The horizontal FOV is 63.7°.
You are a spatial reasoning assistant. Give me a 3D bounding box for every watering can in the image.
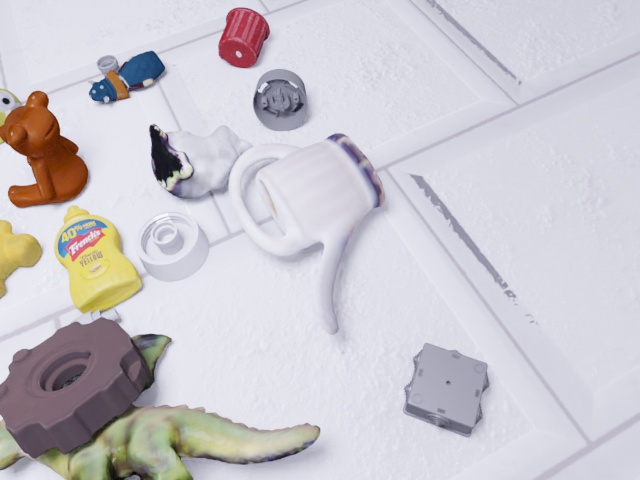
[{"bbox_3d":[0.002,-0.039,0.781,0.226,0.101,0.353,-28,60,-14],"label":"watering can"}]

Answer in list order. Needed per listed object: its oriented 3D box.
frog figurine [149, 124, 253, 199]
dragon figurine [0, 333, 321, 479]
[{"bbox_3d":[-0.200,-0.139,0.880,0.139,0.120,0.161,31,29,30],"label":"frog figurine"},{"bbox_3d":[-0.224,0.217,0.645,0.411,0.119,0.248,-18,51,-8],"label":"dragon figurine"}]
